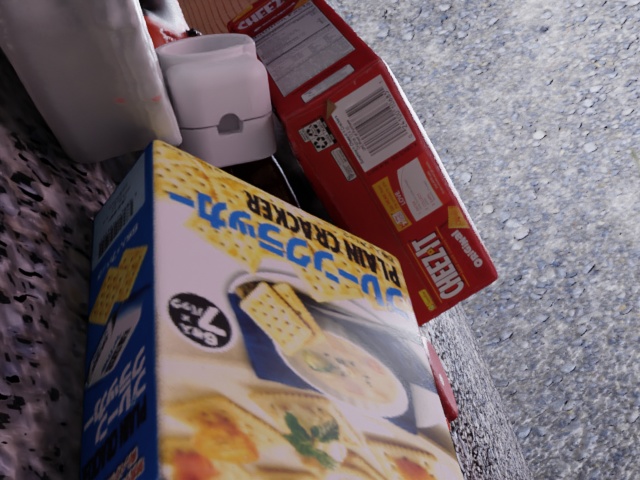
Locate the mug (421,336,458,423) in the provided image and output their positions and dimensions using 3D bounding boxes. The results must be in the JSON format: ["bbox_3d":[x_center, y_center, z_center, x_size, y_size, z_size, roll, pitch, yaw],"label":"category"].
[{"bbox_3d":[0.067,0.128,0.951,0.093,0.081,0.117,-99,163,-55],"label":"mug"}]

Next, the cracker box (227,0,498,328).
[{"bbox_3d":[0.020,-0.064,0.692,0.164,0.072,0.214,57,2,-29],"label":"cracker box"}]

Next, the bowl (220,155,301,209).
[{"bbox_3d":[-0.049,-0.002,0.714,0.162,0.055,0.162,-24,90,-80],"label":"bowl"}]

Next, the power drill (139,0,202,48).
[{"bbox_3d":[-0.107,-0.169,0.746,0.188,0.057,0.184,67,16,13],"label":"power drill"}]

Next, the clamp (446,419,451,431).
[{"bbox_3d":[0.053,0.122,0.828,0.120,0.039,0.172,64,-8,-31],"label":"clamp"}]

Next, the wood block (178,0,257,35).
[{"bbox_3d":[-0.065,-0.195,0.978,0.206,0.091,0.090,-49,115,-80],"label":"wood block"}]
